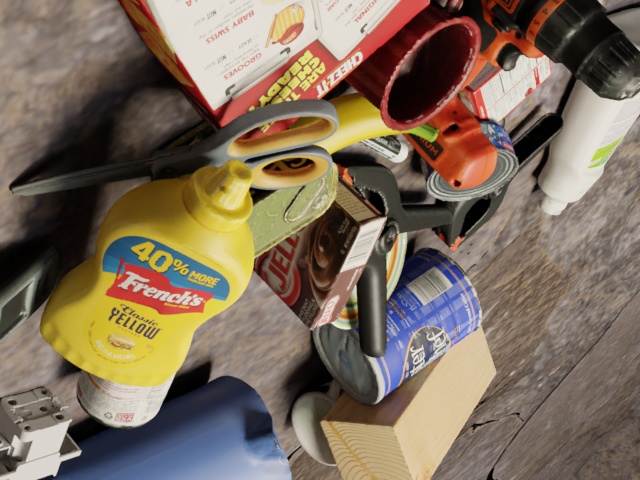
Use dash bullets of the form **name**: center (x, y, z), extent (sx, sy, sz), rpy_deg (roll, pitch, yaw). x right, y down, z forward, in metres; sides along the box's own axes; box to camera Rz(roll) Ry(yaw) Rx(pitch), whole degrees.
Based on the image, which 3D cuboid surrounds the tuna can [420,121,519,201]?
- **tuna can**: center (0.135, -0.072, 0.972), extent (0.086, 0.034, 0.086), rpy_deg (-10, 152, -5)

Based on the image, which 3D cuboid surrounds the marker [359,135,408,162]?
- **marker**: center (0.040, -0.086, 0.875), extent (0.020, 0.020, 0.121), rpy_deg (-51, 153, 11)

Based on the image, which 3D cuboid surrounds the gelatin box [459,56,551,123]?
- **gelatin box**: center (0.164, -0.148, 0.951), extent (0.089, 0.030, 0.073), rpy_deg (-42, 152, -4)

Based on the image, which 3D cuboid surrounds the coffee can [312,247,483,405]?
- **coffee can**: center (0.077, 0.085, 1.070), extent (0.140, 0.103, 0.103), rpy_deg (-32, 150, -25)

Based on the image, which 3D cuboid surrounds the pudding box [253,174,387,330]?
- **pudding box**: center (-0.006, 0.001, 0.852), extent (0.039, 0.090, 0.114), rpy_deg (-14, 139, -47)

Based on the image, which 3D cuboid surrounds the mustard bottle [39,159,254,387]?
- **mustard bottle**: center (-0.096, 0.016, 0.665), extent (0.192, 0.096, 0.058), rpy_deg (-48, -158, 38)

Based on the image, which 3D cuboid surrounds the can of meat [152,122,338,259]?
- **can of meat**: center (-0.053, -0.041, 0.733), extent (0.102, 0.084, 0.057), rpy_deg (-33, 150, -22)

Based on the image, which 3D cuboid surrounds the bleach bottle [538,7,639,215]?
- **bleach bottle**: center (0.289, -0.122, 1.129), extent (0.102, 0.068, 0.251), rpy_deg (-22, 147, -37)

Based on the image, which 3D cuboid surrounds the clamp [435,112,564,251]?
- **clamp**: center (0.161, -0.064, 1.056), extent (0.120, 0.039, 0.172), rpy_deg (13, 118, -46)

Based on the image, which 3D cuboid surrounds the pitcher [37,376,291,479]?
- **pitcher**: center (-0.159, 0.218, 0.912), extent (0.242, 0.145, 0.149), rpy_deg (-17, 130, -37)

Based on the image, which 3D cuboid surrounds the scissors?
- **scissors**: center (-0.079, -0.041, 0.663), extent (0.202, 0.016, 0.096), rpy_deg (-17, 154, 15)

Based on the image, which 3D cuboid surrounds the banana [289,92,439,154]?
- **banana**: center (-0.009, -0.056, 0.794), extent (0.197, 0.070, 0.037), rpy_deg (-33, 167, -5)

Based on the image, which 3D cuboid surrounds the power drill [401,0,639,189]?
- **power drill**: center (0.135, -0.125, 0.793), extent (0.057, 0.184, 0.188), rpy_deg (-22, 154, -38)

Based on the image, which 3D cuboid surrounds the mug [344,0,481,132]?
- **mug**: center (0.057, -0.146, 0.744), extent (0.093, 0.082, 0.117), rpy_deg (-7, 135, -50)

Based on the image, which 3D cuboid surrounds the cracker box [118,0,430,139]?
- **cracker box**: center (-0.032, -0.163, 0.609), extent (0.164, 0.072, 0.213), rpy_deg (-41, 154, -5)

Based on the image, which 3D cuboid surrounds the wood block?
- **wood block**: center (0.098, 0.165, 1.127), extent (0.205, 0.090, 0.091), rpy_deg (-46, 125, -45)

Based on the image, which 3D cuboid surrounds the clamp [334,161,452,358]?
- **clamp**: center (0.046, 0.004, 0.937), extent (0.209, 0.036, 0.164), rpy_deg (42, 68, -54)

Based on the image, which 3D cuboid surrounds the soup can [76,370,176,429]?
- **soup can**: center (-0.139, 0.085, 0.803), extent (0.068, 0.069, 0.102), rpy_deg (-15, 140, -45)
